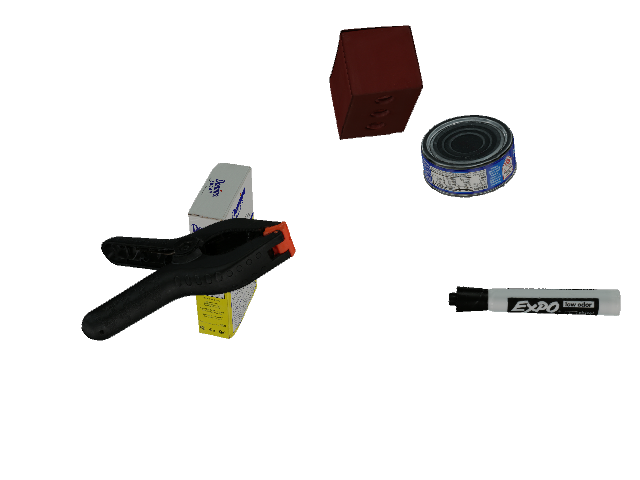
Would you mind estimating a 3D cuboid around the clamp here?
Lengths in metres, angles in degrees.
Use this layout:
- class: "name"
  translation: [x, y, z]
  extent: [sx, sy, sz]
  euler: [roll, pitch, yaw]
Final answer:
- class: "clamp"
  translation: [-0.107, 0.026, 0.831]
  extent: [0.172, 0.039, 0.120]
  euler: [-12, 39, 16]

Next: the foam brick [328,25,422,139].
- class: "foam brick"
  translation: [0.039, -0.115, 0.781]
  extent: [0.053, 0.051, 0.078]
  euler: [-7, -18, -8]

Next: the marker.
- class: "marker"
  translation: [0.154, 0.043, 0.771]
  extent: [0.121, 0.020, 0.020]
  euler: [1, 0, 8]

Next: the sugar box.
- class: "sugar box"
  translation: [-0.104, 0.012, 1.148]
  extent: [0.048, 0.176, 0.093]
  euler: [9, 42, 13]

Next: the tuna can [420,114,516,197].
- class: "tuna can"
  translation: [0.135, -0.079, 0.976]
  extent: [0.086, 0.034, 0.086]
  euler: [-8, 39, 7]
